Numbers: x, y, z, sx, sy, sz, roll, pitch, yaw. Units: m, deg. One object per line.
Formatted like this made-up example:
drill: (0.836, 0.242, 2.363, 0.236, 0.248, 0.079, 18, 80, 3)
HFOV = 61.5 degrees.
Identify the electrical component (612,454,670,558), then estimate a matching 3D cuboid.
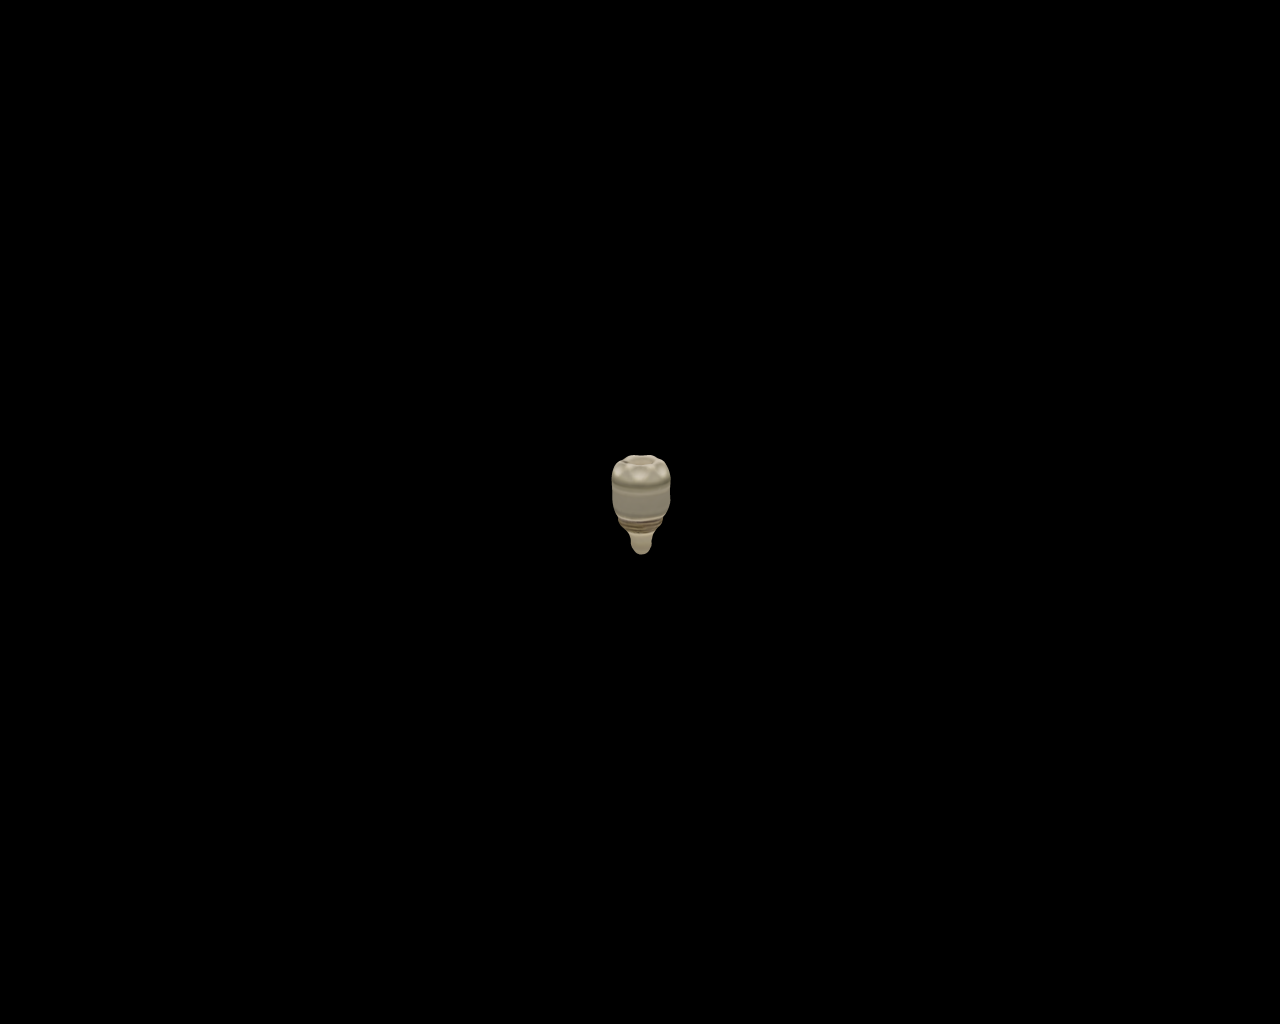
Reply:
electrical component: (0.001, -0.003, 0.650, 0.035, 0.061, 0.035, 0, 20, 0)
